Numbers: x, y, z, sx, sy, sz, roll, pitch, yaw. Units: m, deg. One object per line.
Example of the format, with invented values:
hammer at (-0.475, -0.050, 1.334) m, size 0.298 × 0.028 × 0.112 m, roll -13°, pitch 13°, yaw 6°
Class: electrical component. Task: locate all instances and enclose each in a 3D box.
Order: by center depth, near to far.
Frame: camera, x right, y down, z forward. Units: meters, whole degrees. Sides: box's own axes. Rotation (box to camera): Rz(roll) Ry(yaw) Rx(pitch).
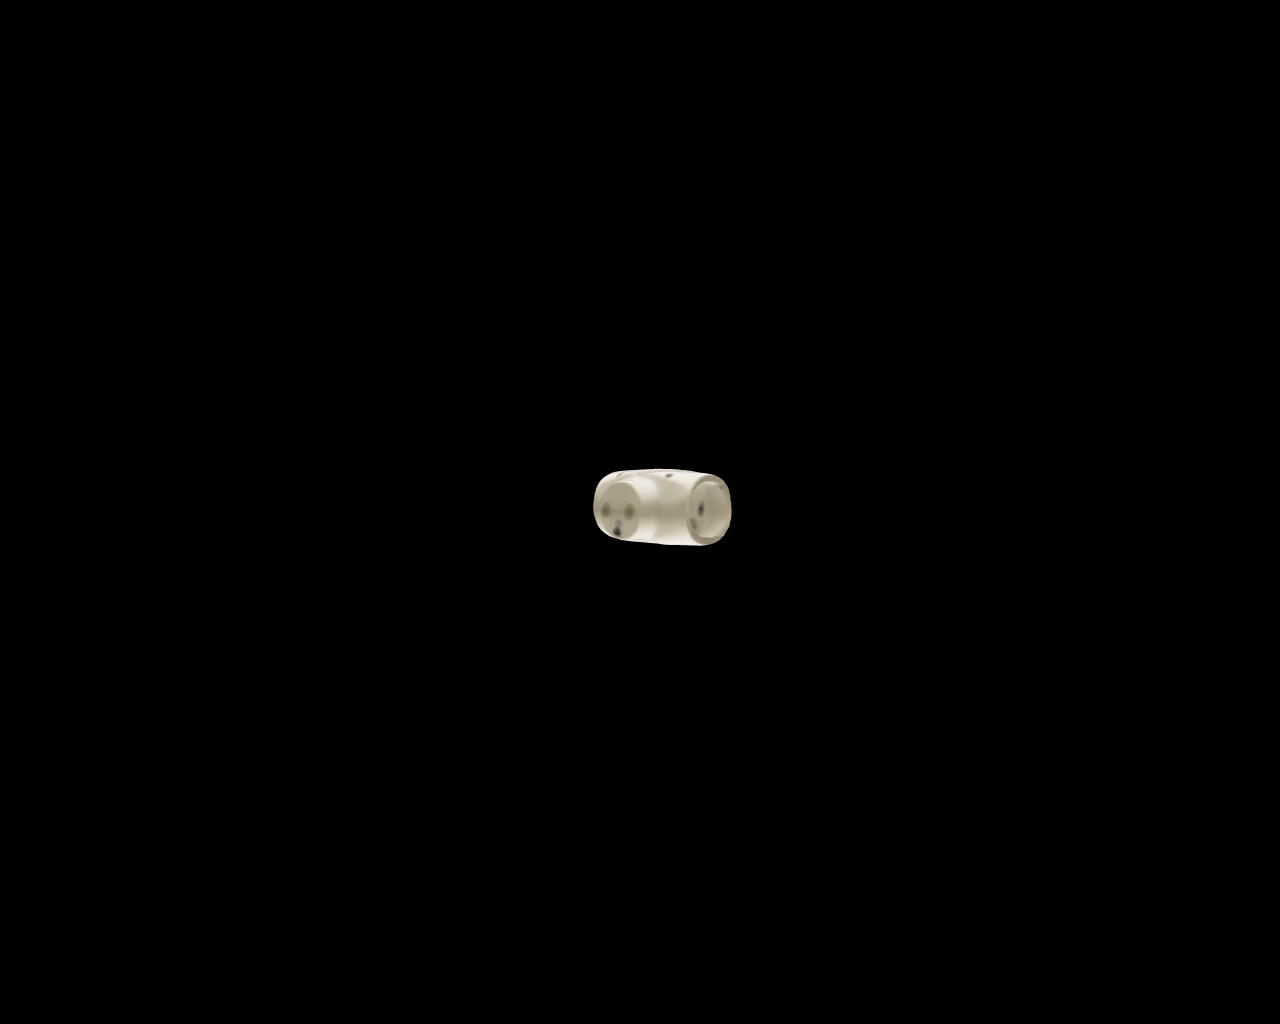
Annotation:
electrical component at (0.001, -0.003, 0.650) m, size 0.077 × 0.043 × 0.079 m, roll 4°, pitch 6°, yaw 43°
